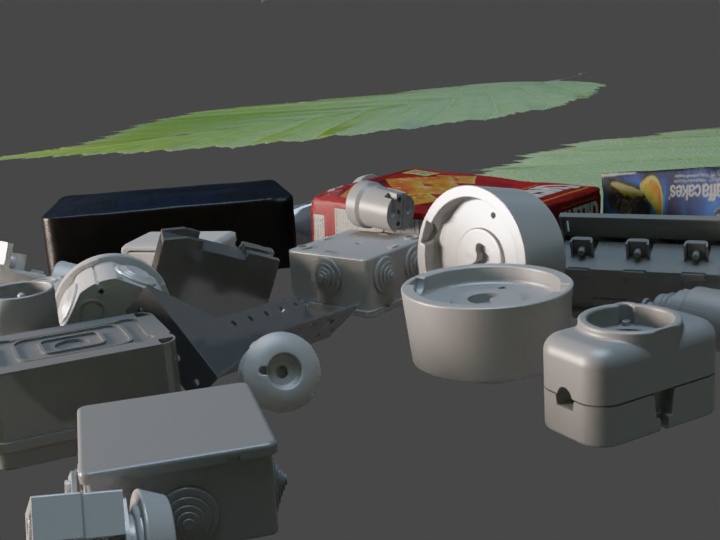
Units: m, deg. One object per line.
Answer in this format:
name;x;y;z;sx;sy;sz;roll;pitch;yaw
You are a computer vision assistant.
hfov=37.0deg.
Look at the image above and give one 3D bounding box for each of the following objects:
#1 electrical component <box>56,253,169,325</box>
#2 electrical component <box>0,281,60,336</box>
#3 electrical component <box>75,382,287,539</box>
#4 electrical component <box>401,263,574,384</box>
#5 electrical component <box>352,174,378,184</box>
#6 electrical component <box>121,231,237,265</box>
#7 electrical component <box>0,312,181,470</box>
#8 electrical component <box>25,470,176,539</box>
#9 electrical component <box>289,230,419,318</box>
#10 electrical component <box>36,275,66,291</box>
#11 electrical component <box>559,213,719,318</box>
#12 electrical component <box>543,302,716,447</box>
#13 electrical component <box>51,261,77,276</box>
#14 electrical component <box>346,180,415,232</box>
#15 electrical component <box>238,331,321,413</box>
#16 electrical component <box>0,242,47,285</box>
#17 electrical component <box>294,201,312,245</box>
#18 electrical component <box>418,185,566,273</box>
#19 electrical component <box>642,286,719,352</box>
electrical component;-0.168;0.033;0.737;0.080;0.080;0.051;-8;20;-16
electrical component;-0.228;0.052;0.678;0.079;0.077;0.044;-10;16;-24
electrical component;-0.089;0.097;0.521;0.100;0.048;0.100;-7;15;-13
electrical component;0.082;0.038;0.684;0.108;0.060;0.108;-4;14;1
electrical component;0.024;-0.071;1.143;0.057;0.058;0.078;10;20;36
electrical component;-0.139;0.005;0.873;0.096;0.061;0.061;0;15;15
electrical component;-0.166;0.069;0.634;0.113;0.057;0.078;-10;15;-23
electrical component;-0.107;0.116;0.442;0.055;0.066;0.048;-1;-23;-21
electrical component;0.000;0.000;0.882;0.100;0.048;0.100;8;18;38
electrical component;-0.224;0.037;0.790;0.080;0.051;0.080;-4;14;1
electrical component;0.208;0.001;0.788;0.121;0.078;0.063;3;38;25
electrical component;0.151;0.055;0.603;0.095;0.059;0.054;-12;16;-28
electrical component;-0.220;0.016;0.896;0.065;0.044;0.044;3;15;7
electrical component;0.017;-0.052;0.900;0.040;0.040;0.046;-17;24;-42
electrical component;-0.054;0.064;0.659;0.048;0.048;0.062;-9;-6;-21
electrical component;-0.317;0.014;0.876;0.121;0.078;0.063;7;-4;37
electrical component;-0.030;-0.050;1.073;0.077;0.044;0.079;-8;-4;-17
electrical component;0.100;-0.009;0.783;0.060;0.108;0.108;-7;13;-39
electrical component;0.224;0.031;0.717;0.040;0.040;0.078;-16;18;-39
